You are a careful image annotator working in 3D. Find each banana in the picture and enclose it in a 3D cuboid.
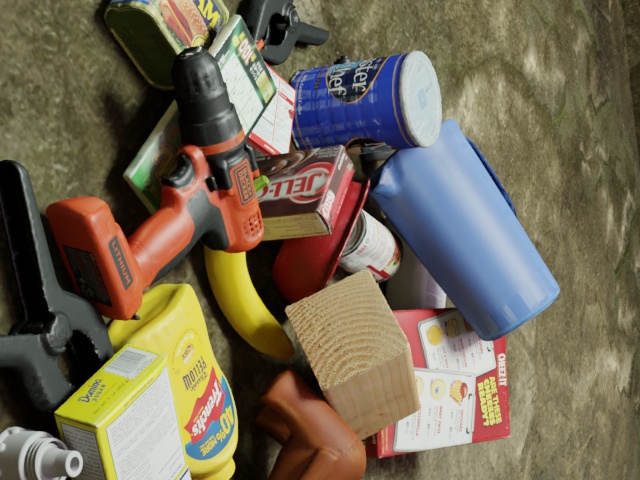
[{"bbox_3d":[-0.069,0.036,0.991,0.037,0.069,0.198,-94,177,-60],"label":"banana"}]

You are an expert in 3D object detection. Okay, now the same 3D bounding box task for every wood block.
[{"bbox_3d":[0.038,0.122,1.057,0.091,0.090,0.206,63,-4,26],"label":"wood block"}]

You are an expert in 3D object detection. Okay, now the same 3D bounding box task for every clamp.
[{"bbox_3d":[-0.042,-0.242,1.110,0.171,0.039,0.120,-46,125,-55],"label":"clamp"},{"bbox_3d":[-0.204,0.071,0.755,0.164,0.036,0.210,-68,146,-40],"label":"clamp"}]

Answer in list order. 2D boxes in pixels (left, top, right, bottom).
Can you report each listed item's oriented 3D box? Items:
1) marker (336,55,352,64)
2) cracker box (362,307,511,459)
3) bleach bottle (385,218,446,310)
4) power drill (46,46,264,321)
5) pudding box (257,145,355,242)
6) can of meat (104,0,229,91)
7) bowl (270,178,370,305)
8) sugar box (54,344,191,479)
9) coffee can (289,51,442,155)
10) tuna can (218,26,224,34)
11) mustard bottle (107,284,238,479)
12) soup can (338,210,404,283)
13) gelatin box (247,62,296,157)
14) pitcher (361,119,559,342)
[{"bbox_3d":[0.026,-0.159,1.248,0.020,0.020,0.121,28,62,-58],"label":"marker"},{"bbox_3d":[0.125,0.162,1.259,0.213,0.072,0.164,0,87,-38],"label":"cracker box"},{"bbox_3d":[0.118,0.098,1.344,0.102,0.068,0.251,23,69,-55],"label":"bleach bottle"},{"bbox_3d":[-0.124,-0.039,0.845,0.187,0.057,0.184,-40,127,-38],"label":"power drill"},{"bbox_3d":[-0.031,-0.043,1.021,0.039,0.114,0.090,58,37,-36],"label":"pudding box"},{"bbox_3d":[-0.132,-0.191,0.913,0.102,0.058,0.084,56,42,-43],"label":"can of meat"},{"bbox_3d":[-0.007,0.001,1.075,0.162,0.055,0.162,-158,-88,-87],"label":"bowl"},{"bbox_3d":[-0.143,0.177,0.812,0.093,0.048,0.176,-46,141,-49],"label":"sugar box"},{"bbox_3d":[0.048,-0.144,1.158,0.102,0.140,0.103,14,74,-61],"label":"coffee can"},{"bbox_3d":[-0.092,-0.163,1.007,0.086,0.034,0.086,18,69,-61],"label":"tuna can"},{"bbox_3d":[-0.114,0.139,0.897,0.096,0.058,0.191,-51,131,-51],"label":"mustard bottle"},{"bbox_3d":[0.043,0.003,1.207,0.102,0.069,0.068,33,58,-56],"label":"soup can"},{"bbox_3d":[-0.058,-0.127,1.073,0.073,0.030,0.089,34,57,-55],"label":"gelatin box"},{"bbox_3d":[0.172,-0.013,1.237,0.243,0.149,0.145,56,-1,5],"label":"pitcher"}]
